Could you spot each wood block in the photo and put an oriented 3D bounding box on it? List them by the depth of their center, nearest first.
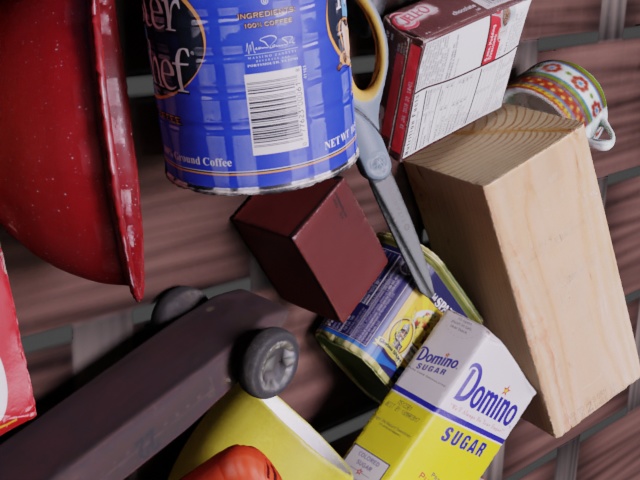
[{"bbox_3d":[0.144,0.021,0.743,0.090,0.091,0.206,-31,119,-19],"label":"wood block"}]

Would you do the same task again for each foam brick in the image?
[{"bbox_3d":[-0.004,0.001,0.636,0.053,0.051,0.078,-51,134,-24],"label":"foam brick"}]

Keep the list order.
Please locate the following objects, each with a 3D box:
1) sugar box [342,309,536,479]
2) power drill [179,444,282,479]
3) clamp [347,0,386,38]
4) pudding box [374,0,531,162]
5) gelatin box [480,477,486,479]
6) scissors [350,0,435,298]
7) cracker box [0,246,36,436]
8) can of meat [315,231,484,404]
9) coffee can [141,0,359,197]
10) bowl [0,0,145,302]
[{"bbox_3d":[0.065,0.141,0.685,0.176,0.048,0.093,-52,136,-11],"label":"sugar box"},{"bbox_3d":[-0.060,0.216,0.572,0.184,0.057,0.187,-35,116,9],"label":"power drill"},{"bbox_3d":[0.042,-0.207,0.626,0.120,0.039,0.171,-47,132,-28],"label":"clamp"},{"bbox_3d":[0.081,-0.111,0.681,0.113,0.039,0.090,-28,143,-36],"label":"pudding box"},{"bbox_3d":[0.123,0.250,0.870,0.089,0.030,0.073,-46,133,-25],"label":"gelatin box"},{"bbox_3d":[0.013,-0.048,0.630,0.096,0.016,0.202,-15,106,-22],"label":"scissors"},{"bbox_3d":[-0.210,0.006,0.404,0.163,0.072,0.214,-27,122,-39],"label":"cracker box"},{"bbox_3d":[0.053,0.059,0.712,0.084,0.058,0.102,-55,134,-16],"label":"can of meat"},{"bbox_3d":[-0.036,-0.105,0.529,0.102,0.103,0.140,-26,121,-39],"label":"coffee can"},{"bbox_3d":[-0.112,-0.050,0.461,0.055,0.162,0.162,-7,113,-6],"label":"bowl"}]
